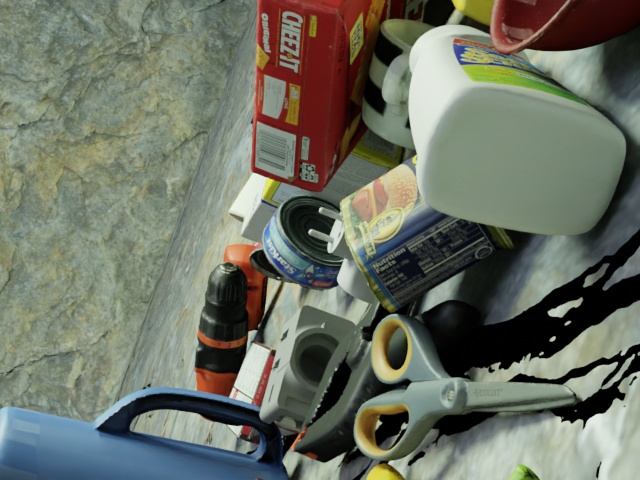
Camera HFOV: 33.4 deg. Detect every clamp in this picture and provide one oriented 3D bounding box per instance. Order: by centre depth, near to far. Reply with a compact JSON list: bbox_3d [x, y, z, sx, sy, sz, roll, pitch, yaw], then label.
[{"bbox_3d":[0.041,0.069,0.737,0.210,0.036,0.164,-57,15,32],"label":"clamp"}]

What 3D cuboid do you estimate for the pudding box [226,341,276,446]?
[{"bbox_3d":[-0.057,0.147,1.035,0.090,0.039,0.114,-69,14,-6],"label":"pudding box"}]

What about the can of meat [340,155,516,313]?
[{"bbox_3d":[0.062,-0.012,0.650,0.084,0.057,0.102,-32,23,12],"label":"can of meat"}]

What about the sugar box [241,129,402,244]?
[{"bbox_3d":[-0.002,-0.049,0.993,0.176,0.093,0.048,127,161,-51],"label":"sugar box"}]

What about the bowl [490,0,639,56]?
[{"bbox_3d":[0.156,-0.162,0.572,0.162,0.055,0.162,-60,14,25],"label":"bowl"}]

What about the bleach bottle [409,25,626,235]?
[{"bbox_3d":[0.090,-0.083,0.621,0.251,0.102,0.068,-100,24,-67],"label":"bleach bottle"}]

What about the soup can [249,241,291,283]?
[{"bbox_3d":[-0.028,-0.015,1.112,0.069,0.068,0.102,132,157,-59],"label":"soup can"}]

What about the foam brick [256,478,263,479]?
[{"bbox_3d":[-0.027,0.212,0.758,0.078,0.053,0.051,-139,70,-76],"label":"foam brick"}]

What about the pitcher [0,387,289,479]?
[{"bbox_3d":[-0.150,0.203,0.853,0.145,0.242,0.149,127,155,-44],"label":"pitcher"}]

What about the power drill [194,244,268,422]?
[{"bbox_3d":[-0.096,0.077,1.161,0.187,0.057,0.184,-75,-5,-64],"label":"power drill"}]

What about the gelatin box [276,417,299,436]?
[{"bbox_3d":[-0.024,0.127,0.942,0.073,0.030,0.089,143,147,-70],"label":"gelatin box"}]

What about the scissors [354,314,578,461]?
[{"bbox_3d":[0.071,0.068,0.584,0.202,0.016,0.096,-40,44,54],"label":"scissors"}]

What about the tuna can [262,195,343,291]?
[{"bbox_3d":[-0.006,0.001,0.946,0.034,0.086,0.086,-56,17,39],"label":"tuna can"}]

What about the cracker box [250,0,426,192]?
[{"bbox_3d":[0.022,-0.164,0.852,0.213,0.072,0.164,-55,-22,-44],"label":"cracker box"}]

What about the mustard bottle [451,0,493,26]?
[{"bbox_3d":[0.126,-0.227,0.822,0.191,0.058,0.096,-100,33,-69],"label":"mustard bottle"}]

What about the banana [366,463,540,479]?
[{"bbox_3d":[0.055,0.151,0.552,0.069,0.037,0.198,-52,8,-19],"label":"banana"}]
